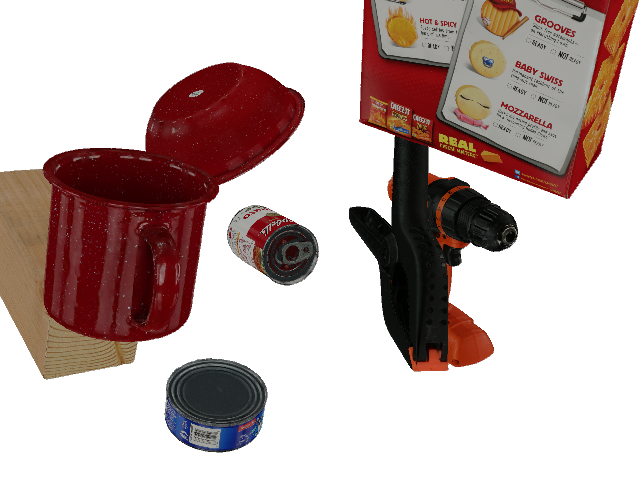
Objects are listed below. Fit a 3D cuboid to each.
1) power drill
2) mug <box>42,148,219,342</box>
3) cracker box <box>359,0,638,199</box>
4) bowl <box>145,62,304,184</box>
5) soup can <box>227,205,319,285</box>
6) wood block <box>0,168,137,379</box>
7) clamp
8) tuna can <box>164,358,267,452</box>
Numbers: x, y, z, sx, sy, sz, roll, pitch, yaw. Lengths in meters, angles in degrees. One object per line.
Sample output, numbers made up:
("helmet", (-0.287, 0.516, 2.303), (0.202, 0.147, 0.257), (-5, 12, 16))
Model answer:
("power drill", (0.136, 0.029, 1.079), (0.057, 0.188, 0.185), (-15, 26, -23))
("mug", (-0.100, 0.007, 0.570), (0.093, 0.081, 0.117), (-2, 24, -31))
("cracker box", (0.114, -0.150, 0.686), (0.164, 0.214, 0.072), (23, 47, 23))
("bowl", (-0.098, -0.111, 0.957), (0.162, 0.055, 0.162), (-20, 32, 13))
("soup can", (-0.054, 0.004, 1.188), (0.068, 0.068, 0.102), (0, 14, -28))
("wood block", (-0.250, 0.024, 1.005), (0.090, 0.091, 0.206), (-7, 38, -33))
("clamp", (0.067, 0.001, 0.825), (0.036, 0.210, 0.165), (1, -41, -15))
("tuna can", (-0.089, 0.140, 0.908), (0.086, 0.034, 0.086), (7, 31, -5))
